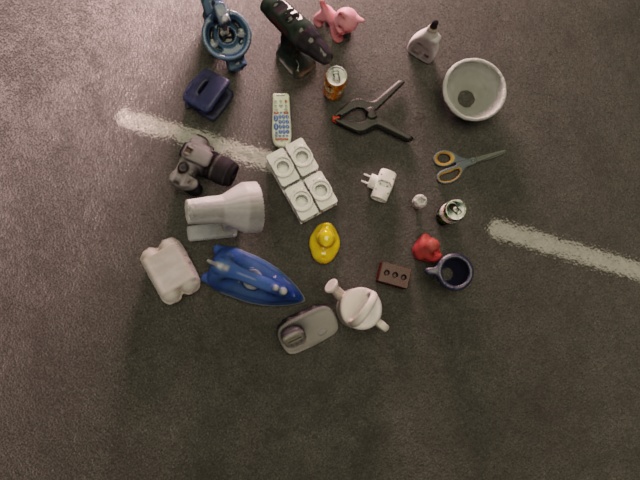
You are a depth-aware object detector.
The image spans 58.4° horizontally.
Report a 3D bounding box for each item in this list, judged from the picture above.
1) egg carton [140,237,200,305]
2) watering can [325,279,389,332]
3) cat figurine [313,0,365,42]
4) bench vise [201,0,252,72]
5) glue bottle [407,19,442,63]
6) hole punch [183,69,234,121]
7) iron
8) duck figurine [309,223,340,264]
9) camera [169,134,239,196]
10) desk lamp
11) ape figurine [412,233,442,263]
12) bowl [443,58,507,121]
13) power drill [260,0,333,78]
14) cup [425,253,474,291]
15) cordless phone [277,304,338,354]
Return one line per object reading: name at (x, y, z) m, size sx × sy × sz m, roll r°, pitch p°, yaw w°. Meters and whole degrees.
egg carton at (-0.361, 0.074, 1.391) m, size 0.107 × 0.069 × 0.150 m, roll -30°, pitch 86°, yaw -6°
watering can at (0.088, 0.159, 1.347) m, size 0.173 × 0.194 × 0.101 m, roll 15°, pitch 83°, yaw -2°
cat figurine at (0.048, -0.570, 1.465) m, size 0.128 × 0.117 × 0.067 m, roll 38°, pitch 83°, yaw 1°
bench vise at (-0.252, -0.533, 1.390) m, size 0.121 × 0.219 × 0.207 m, roll -41°, pitch 87°, yaw -7°
glue bottle at (0.272, -0.509, 1.444) m, size 0.078 × 0.173 × 0.037 m, roll 34°, pitch 83°, yaw 1°
hole punch at (-0.285, -0.369, 1.434) m, size 0.101 × 0.091 × 0.109 m, roll 34°, pitch 83°, yaw 1°
iron at (-0.153, 0.096, 1.365) m, size 0.258 × 0.141 × 0.119 m, roll 21°, pitch 83°, yaw -1°
duck figurine at (0.013, 0.005, 1.414) m, size 0.077 × 0.086 × 0.105 m, roll 8°, pitch 83°, yaw -2°
camera at (-0.280, -0.173, 1.408) m, size 0.137 × 0.100 × 0.143 m, roll 25°, pitch 83°, yaw 0°
desk lamp at (-0.228, -0.061, 1.342) m, size 0.203 × 0.213 × 0.118 m, roll -8°, pitch 84°, yaw -4°
ape figurine at (0.272, 0.019, 1.426) m, size 0.076 × 0.092 × 0.078 m, roll -11°, pitch 84°, yaw -5°
bowl at (0.391, -0.380, 1.487) m, size 0.167 × 0.074 × 0.167 m, roll 0°, pitch 84°, yaw -4°
power drill at (-0.054, -0.485, 1.403) m, size 0.076 × 0.208 × 0.229 m, roll -42°, pitch 87°, yaw -7°
cup at (0.310, 0.082, 1.420) m, size 0.118 × 0.095 × 0.092 m, roll 1°, pitch 83°, yaw -3°
cordless phone at (-0.028, 0.209, 1.338) m, size 0.147 × 0.185 × 0.094 m, roll -28°, pitch 86°, yaw -6°
